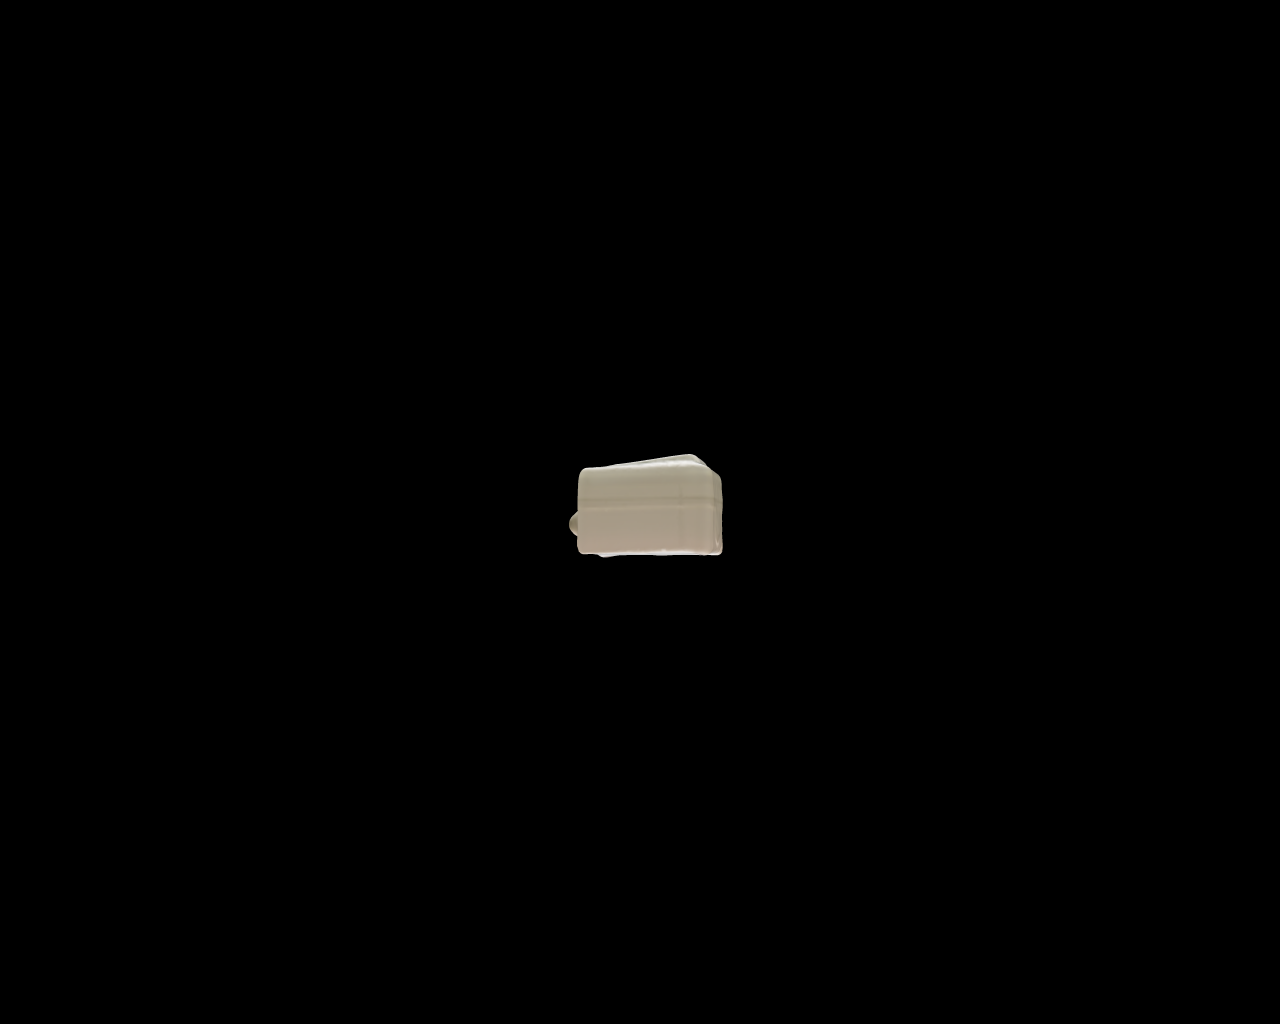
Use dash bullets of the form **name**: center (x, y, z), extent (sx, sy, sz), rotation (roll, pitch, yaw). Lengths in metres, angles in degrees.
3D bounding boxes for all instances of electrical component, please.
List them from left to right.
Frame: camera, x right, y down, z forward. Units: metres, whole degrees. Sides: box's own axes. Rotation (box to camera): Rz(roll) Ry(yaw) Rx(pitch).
- **electrical component**: center (0.001, -0.003, 0.650), extent (0.096, 0.061, 0.061), rotation (-1, -4, 11)
